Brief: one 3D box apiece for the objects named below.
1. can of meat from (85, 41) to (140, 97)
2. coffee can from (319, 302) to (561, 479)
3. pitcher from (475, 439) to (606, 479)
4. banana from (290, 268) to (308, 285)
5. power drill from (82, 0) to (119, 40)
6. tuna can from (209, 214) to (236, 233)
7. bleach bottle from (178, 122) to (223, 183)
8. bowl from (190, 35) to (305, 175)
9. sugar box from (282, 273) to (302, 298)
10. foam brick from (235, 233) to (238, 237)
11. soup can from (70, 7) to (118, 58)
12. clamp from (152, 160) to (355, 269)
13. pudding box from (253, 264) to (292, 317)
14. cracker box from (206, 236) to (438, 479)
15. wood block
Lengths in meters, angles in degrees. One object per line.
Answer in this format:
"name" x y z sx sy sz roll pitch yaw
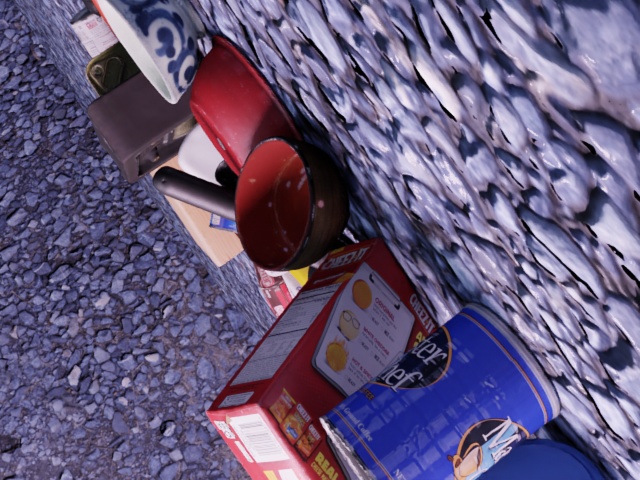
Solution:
"can of meat" -0.212 -0.193 1.224 0.057 0.102 0.084 55 174 2
"coffee can" 0.085 0.126 0.766 0.103 0.140 0.103 52 171 12
"pitcher" 0.193 0.263 0.832 0.145 0.149 0.242 -114 0 -45
"banana" -0.018 0.036 1.284 0.198 0.037 0.069 46 161 43
"power drill" -0.245 -0.291 1.160 0.188 0.057 0.184 46 168 42
"tuna can" -0.089 -0.025 1.279 0.086 0.086 0.034 -160 78 -74
"bleach bottle" -0.119 -0.086 1.231 0.102 0.068 0.251 34 176 -10
"bowl" -0.071 -0.105 0.975 0.162 0.055 0.162 52 171 11
"sugar box" 0.024 0.111 1.340 0.176 0.048 0.093 53 172 30
"foam brick" -0.101 -0.042 1.379 0.078 0.051 0.053 51 170 13
"soup can" -0.265 -0.254 1.368 0.102 0.068 0.069 58 170 -25
"clamp" -0.040 -0.021 0.998 0.210 0.036 0.164 28 -166 4
"pudding box" -0.066 0.035 1.428 0.090 0.039 0.113 70 -176 -59
"cracker box" 0.021 0.127 0.877 0.072 0.213 0.164 -15 116 41
"wood block" -0.165 -0.077 1.453 0.090 0.090 0.206 41 164 53
